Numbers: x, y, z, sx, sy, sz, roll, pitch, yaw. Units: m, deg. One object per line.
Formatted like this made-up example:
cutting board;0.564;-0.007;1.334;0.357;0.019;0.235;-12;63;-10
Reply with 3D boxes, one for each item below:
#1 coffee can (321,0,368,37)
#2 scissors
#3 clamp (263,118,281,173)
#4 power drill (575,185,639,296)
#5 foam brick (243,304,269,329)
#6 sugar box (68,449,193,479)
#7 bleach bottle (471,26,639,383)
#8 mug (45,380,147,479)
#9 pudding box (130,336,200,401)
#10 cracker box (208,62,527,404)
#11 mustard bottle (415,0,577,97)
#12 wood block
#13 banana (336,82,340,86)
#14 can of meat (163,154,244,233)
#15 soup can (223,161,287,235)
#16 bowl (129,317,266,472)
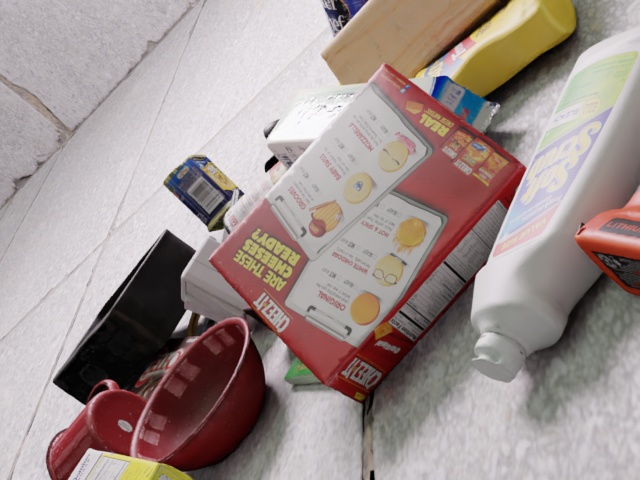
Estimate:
coffee can;0.052;-0.285;1.246;0.103;0.140;0.103;-16;32;10
scissors;-0.098;0.026;1.175;0.096;0.016;0.201;-9;57;51
clamp;0.018;-0.142;1.195;0.209;0.036;0.165;-34;-6;-15
power drill;0.242;-0.049;0.593;0.187;0.057;0.185;-50;16;-9
foam brick;-0.029;0.056;0.957;0.051;0.053;0.078;-58;8;-12
sugar box;-0.135;0.214;0.861;0.177;0.093;0.048;-16;38;58
bleach bottle;0.168;-0.022;0.693;0.103;0.068;0.250;-14;42;61
mug;-0.203;0.187;1.021;0.082;0.093;0.117;-49;38;33
pudding box;-0.151;0.145;1.097;0.090;0.039;0.114;-58;21;-21
cracker box;0.042;-0.007;0.824;0.214;0.072;0.164;-49;53;3
mustard bottle;0.146;-0.162;0.991;0.192;0.058;0.096;-37;16;32
wood block;0.107;-0.220;1.055;0.090;0.090;0.206;-26;-10;-47
banana;0.031;-0.173;1.293;0.197;0.037;0.070;-61;5;-32
can of meat;-0.139;-0.060;1.323;0.057;0.084;0.102;-46;-4;9
soup can;-0.048;-0.035;1.160;0.102;0.068;0.068;-43;21;19
bowl;-0.099;0.149;0.954;0.162;0.055;0.162;-42;21;20
